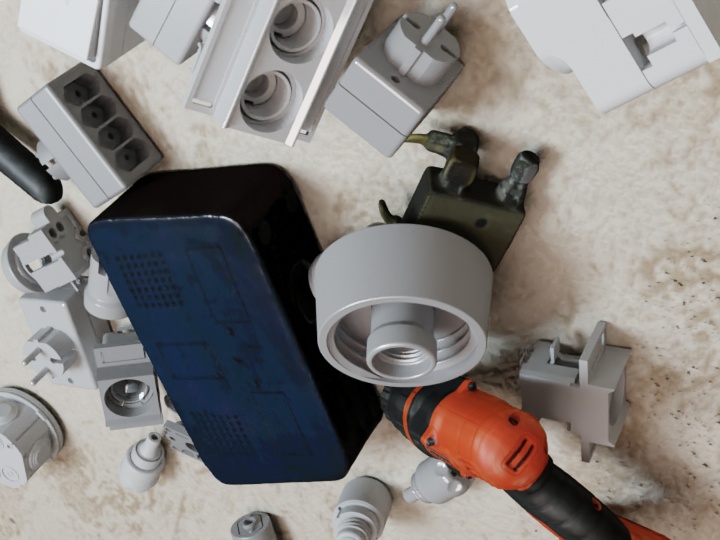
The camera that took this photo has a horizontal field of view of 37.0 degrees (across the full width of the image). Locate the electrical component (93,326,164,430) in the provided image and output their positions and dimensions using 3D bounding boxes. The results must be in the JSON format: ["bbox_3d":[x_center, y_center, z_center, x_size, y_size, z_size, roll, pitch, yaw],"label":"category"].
[{"bbox_3d":[-0.176,0.080,0.823,0.042,0.063,0.081,-6,125,-8],"label":"electrical component"}]

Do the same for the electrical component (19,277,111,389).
[{"bbox_3d":[-0.235,0.059,0.834,0.047,0.075,0.083,4,123,25],"label":"electrical component"}]

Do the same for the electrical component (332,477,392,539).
[{"bbox_3d":[-0.001,0.189,0.806,0.040,0.078,0.040,5,114,12],"label":"electrical component"}]

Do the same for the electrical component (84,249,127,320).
[{"bbox_3d":[-0.183,0.007,0.796,0.040,0.040,0.046,22,124,13],"label":"electrical component"}]

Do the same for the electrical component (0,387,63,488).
[{"bbox_3d":[-0.309,0.148,0.953,0.080,0.051,0.080,14,127,19],"label":"electrical component"}]

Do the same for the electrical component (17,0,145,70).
[{"bbox_3d":[-0.162,-0.177,0.640,0.062,0.061,0.096,27,130,8],"label":"electrical component"}]

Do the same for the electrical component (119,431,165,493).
[{"bbox_3d":[-0.180,0.158,0.903,0.035,0.035,0.061,32,128,4],"label":"electrical component"}]

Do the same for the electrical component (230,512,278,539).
[{"bbox_3d":[-0.084,0.237,0.905,0.044,0.044,0.065,-2,116,29],"label":"electrical component"}]

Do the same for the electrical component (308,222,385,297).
[{"bbox_3d":[0.000,0.000,0.691,0.055,0.045,0.045,-28,106,39],"label":"electrical component"}]

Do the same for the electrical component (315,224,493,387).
[{"bbox_3d":[0.025,0.029,0.635,0.108,0.060,0.108,2,144,1],"label":"electrical component"}]

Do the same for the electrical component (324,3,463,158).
[{"bbox_3d":[0.028,-0.113,0.583,0.047,0.065,0.076,39,131,-1],"label":"electrical component"}]

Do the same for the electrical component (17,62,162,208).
[{"bbox_3d":[-0.193,-0.085,0.731,0.076,0.047,0.083,-25,108,38],"label":"electrical component"}]

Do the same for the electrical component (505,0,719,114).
[{"bbox_3d":[0.116,-0.141,0.461,0.062,0.150,0.089,-25,108,37],"label":"electrical component"}]

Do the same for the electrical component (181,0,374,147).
[{"bbox_3d":[-0.042,-0.137,0.576,0.079,0.063,0.121,12,114,-34],"label":"electrical component"}]

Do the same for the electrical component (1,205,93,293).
[{"bbox_3d":[-0.235,-0.011,0.807,0.055,0.048,0.066,-22,110,29],"label":"electrical component"}]

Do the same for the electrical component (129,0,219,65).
[{"bbox_3d":[-0.082,-0.150,0.628,0.077,0.047,0.065,39,131,-2],"label":"electrical component"}]

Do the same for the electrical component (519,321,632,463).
[{"bbox_3d":[0.134,0.074,0.675,0.064,0.042,0.081,9,125,27],"label":"electrical component"}]

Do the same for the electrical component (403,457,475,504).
[{"bbox_3d":[0.053,0.153,0.777,0.035,0.035,0.061,44,133,-6],"label":"electrical component"}]
